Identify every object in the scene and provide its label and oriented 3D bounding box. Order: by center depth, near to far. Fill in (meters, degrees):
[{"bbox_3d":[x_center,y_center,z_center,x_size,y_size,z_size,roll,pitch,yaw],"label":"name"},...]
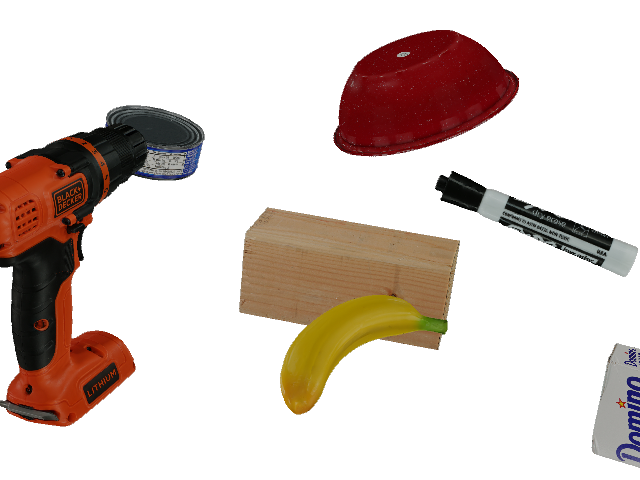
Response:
[{"bbox_3d":[0.124,-0.011,0.622,0.121,0.020,0.020,23,3,8],"label":"marker"},{"bbox_3d":[-0.176,0.021,0.757,0.057,0.188,0.184,8,24,24],"label":"power drill"},{"bbox_3d":[0.021,0.079,0.833,0.070,0.037,0.197,16,26,36],"label":"banana"},{"bbox_3d":[0.317,0.153,0.870,0.176,0.093,0.048,12,24,20],"label":"sugar box"},{"bbox_3d":[0.079,-0.131,0.884,0.162,0.055,0.162,-18,24,8],"label":"bowl"},{"bbox_3d":[-0.146,-0.085,0.926,0.086,0.034,0.086,13,26,-6],"label":"tuna can"},{"bbox_3d":[0.030,0.037,1.091,0.206,0.091,0.090,10,22,10],"label":"wood block"}]
